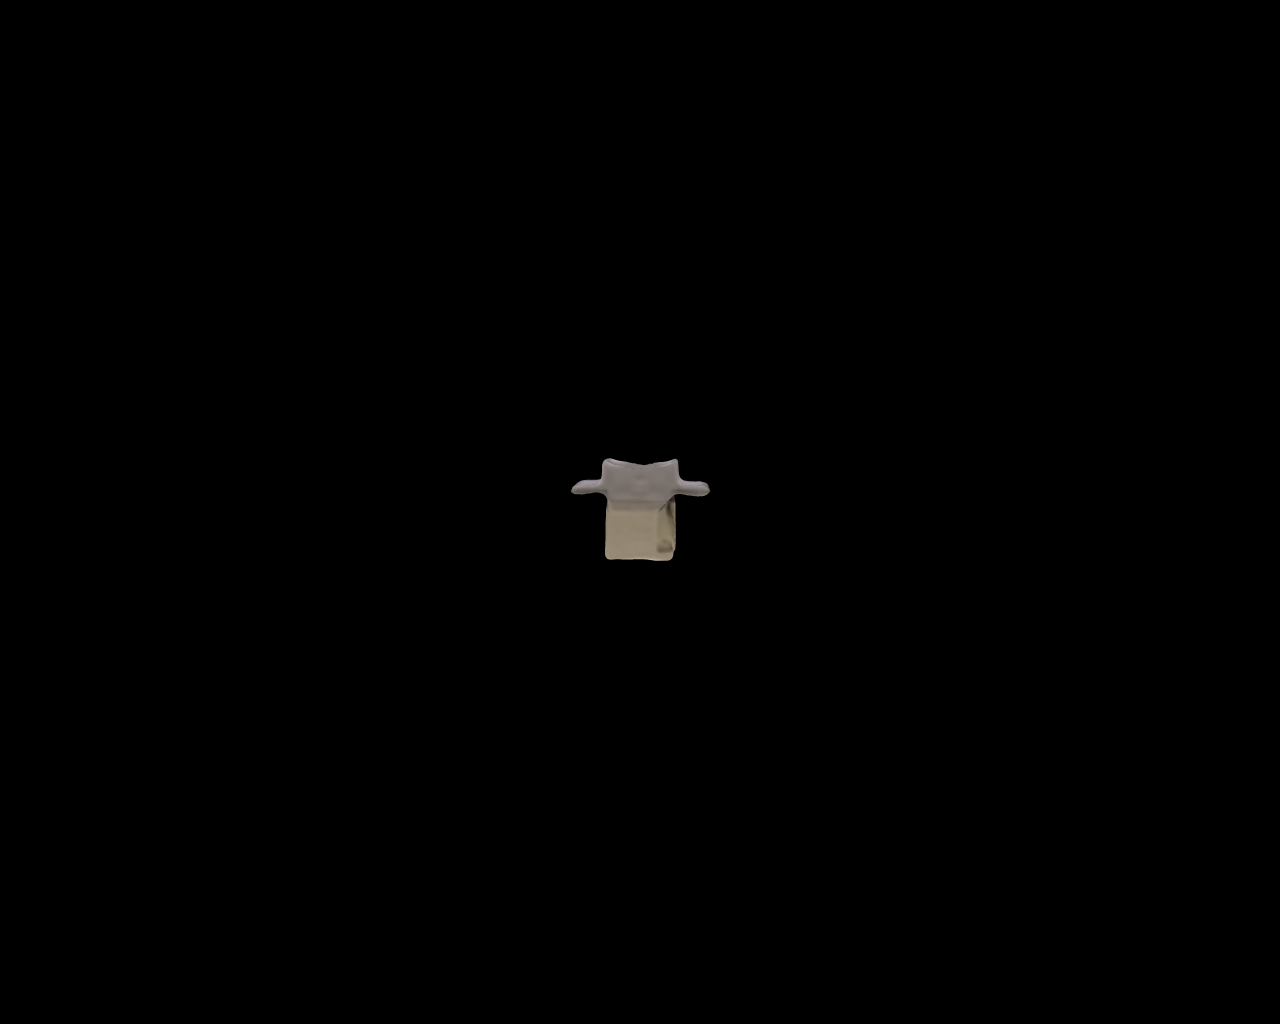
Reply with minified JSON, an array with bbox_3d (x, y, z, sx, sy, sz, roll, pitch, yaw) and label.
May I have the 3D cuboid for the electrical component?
[{"bbox_3d":[0.001,-0.003,0.650,0.081,0.063,0.042,1,8,5],"label":"electrical component"}]
